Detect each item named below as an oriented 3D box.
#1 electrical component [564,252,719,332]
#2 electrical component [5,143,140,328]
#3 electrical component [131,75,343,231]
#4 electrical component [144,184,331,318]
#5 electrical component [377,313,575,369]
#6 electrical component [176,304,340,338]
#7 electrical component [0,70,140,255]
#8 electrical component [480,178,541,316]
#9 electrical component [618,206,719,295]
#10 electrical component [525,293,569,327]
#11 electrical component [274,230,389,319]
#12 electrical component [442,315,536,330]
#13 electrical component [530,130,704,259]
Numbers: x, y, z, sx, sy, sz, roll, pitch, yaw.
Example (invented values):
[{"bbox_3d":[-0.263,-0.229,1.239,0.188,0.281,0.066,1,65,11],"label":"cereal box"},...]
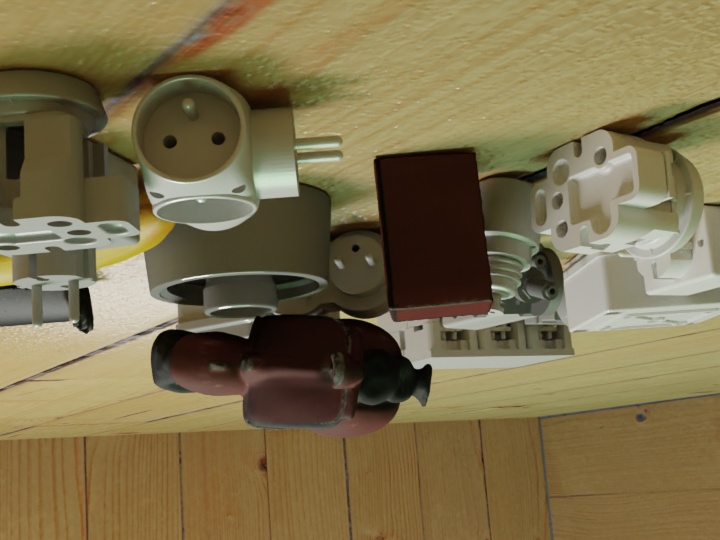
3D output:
[{"bbox_3d":[0.218,0.011,0.808,0.109,0.056,0.108,-4,169,-5],"label":"electrical component"},{"bbox_3d":[-0.141,-0.012,0.494,0.066,0.076,0.047,-7,169,14],"label":"electrical component"},{"bbox_3d":[-0.046,-0.046,0.440,0.079,0.044,0.077,-4,169,-1],"label":"electrical component"},{"bbox_3d":[-0.068,-0.006,0.598,0.108,0.060,0.108,-4,169,-1],"label":"electrical component"},{"bbox_3d":[0.101,0.052,0.955,0.150,0.061,0.089,2,168,-28],"label":"electrical component"},{"bbox_3d":[-0.072,0.029,0.782,0.078,0.057,0.113,-11,167,31],"label":"electrical component"},{"bbox_3d":[-0.125,-0.040,0.410,0.078,0.057,0.058,-5,169,4],"label":"electrical component"},{"bbox_3d":[0.078,-0.014,0.587,0.040,0.078,0.040,10,163,3],"label":"electrical component"},{"bbox_3d":[0.207,-0.012,0.709,0.077,0.047,0.066,1,168,-26],"label":"electrical component"},{"bbox_3d":[0.173,0.027,0.901,0.066,0.048,0.055,2,175,-29],"label":"electrical component"},{"bbox_3d":[0.000,0.000,0.678,0.138,0.052,0.073,-6,168,5],"label":"electrical component"},{"bbox_3d":[0.116,0.016,0.816,0.076,0.047,0.083,6,164,-39],"label":"electrical component"},{"bbox_3d":[0.132,-0.036,0.535,0.057,0.058,0.078,5,166,-29],"label":"electrical component"}]
